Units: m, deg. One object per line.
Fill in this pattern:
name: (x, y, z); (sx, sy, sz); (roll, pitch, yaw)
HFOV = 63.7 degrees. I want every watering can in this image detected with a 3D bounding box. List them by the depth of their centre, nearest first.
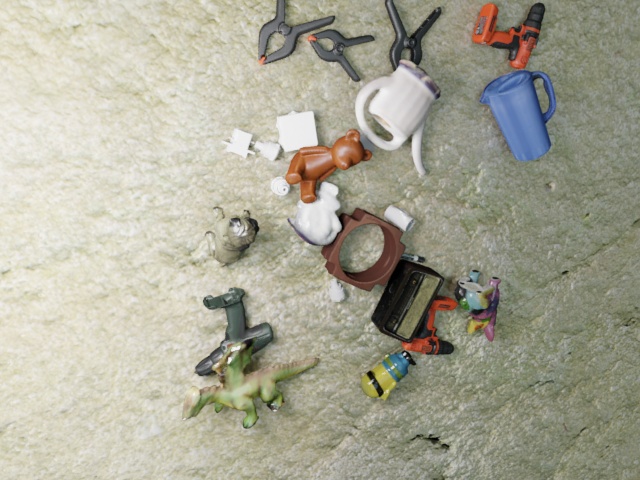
watering can: (0.234, -0.326, 1.363); (0.343, 0.223, 0.106); (31, 9, -41)

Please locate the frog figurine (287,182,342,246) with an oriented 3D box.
frog figurine: (0.004, -0.068, 1.358); (0.137, 0.158, 0.124); (38, 13, -3)

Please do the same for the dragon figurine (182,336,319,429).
dragon figurine: (-0.182, 0.359, 1.377); (0.415, 0.237, 0.124); (-30, 44, -26)
